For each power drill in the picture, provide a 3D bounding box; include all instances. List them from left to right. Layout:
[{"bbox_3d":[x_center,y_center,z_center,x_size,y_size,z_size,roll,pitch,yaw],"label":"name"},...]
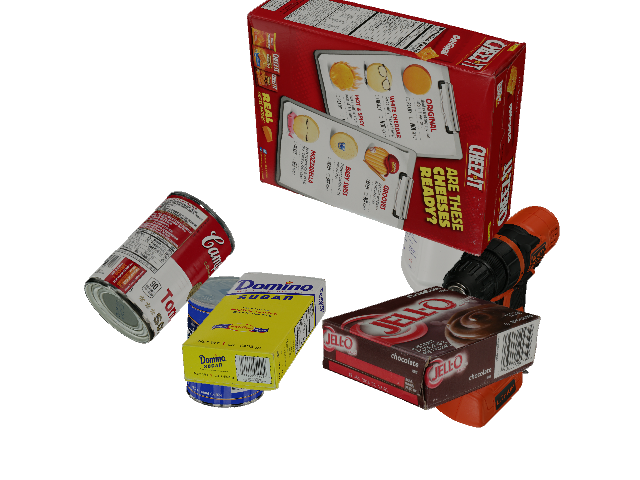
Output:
[{"bbox_3d":[0.155,0.075,0.976,0.057,0.188,0.184,24,32,27],"label":"power drill"}]

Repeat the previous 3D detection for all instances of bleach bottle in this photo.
[{"bbox_3d":[0.137,-0.070,1.183,0.068,0.251,0.102,0,25,-10],"label":"bleach bottle"}]

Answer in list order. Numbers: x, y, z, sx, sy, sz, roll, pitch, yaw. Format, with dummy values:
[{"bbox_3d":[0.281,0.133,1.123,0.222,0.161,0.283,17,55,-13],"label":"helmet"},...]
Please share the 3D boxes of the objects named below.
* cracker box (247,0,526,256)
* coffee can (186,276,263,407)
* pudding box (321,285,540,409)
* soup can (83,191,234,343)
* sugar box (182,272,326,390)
[{"bbox_3d":[0.050,-0.099,0.859,0.214,0.164,0.072,19,43,25],"label":"cracker box"},{"bbox_3d":[-0.121,0.129,1.373,0.103,0.140,0.103,2,18,-1],"label":"coffee can"},{"bbox_3d":[0.070,0.065,0.681,0.113,0.039,0.090,-11,19,-42],"label":"pudding box"},{"bbox_3d":[-0.123,0.020,0.820,0.069,0.068,0.102,0,42,51],"label":"soup can"},{"bbox_3d":[-0.061,0.085,1.058,0.093,0.048,0.176,5,25,15],"label":"sugar box"}]
